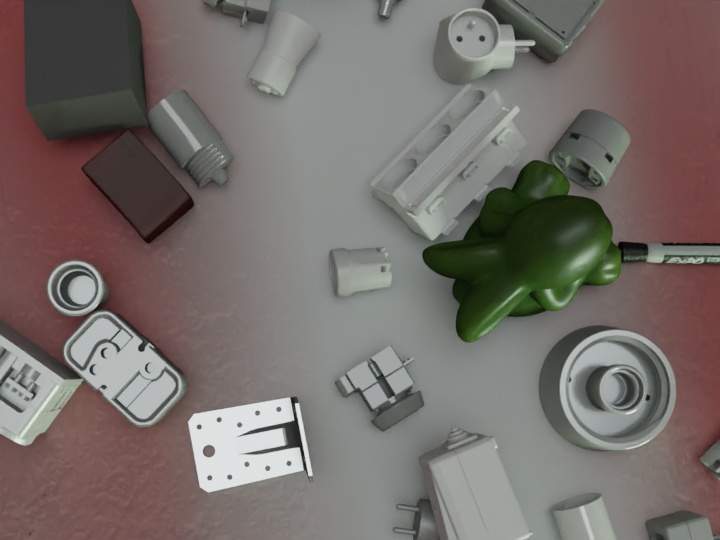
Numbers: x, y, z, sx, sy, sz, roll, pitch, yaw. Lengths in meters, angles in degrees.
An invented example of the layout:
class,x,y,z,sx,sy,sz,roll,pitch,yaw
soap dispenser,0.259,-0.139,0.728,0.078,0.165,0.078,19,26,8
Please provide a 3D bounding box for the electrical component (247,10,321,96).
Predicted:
class,x,y,z,sx,sy,sz,roll,pitch,yaw
electrical component,-0.067,-0.181,0.909,0.044,0.044,0.065,27,88,-2

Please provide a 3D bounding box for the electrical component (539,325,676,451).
class,x,y,z,sx,sy,sz,roll,pitch,yaw
electrical component,0.210,0.099,0.897,0.108,0.060,0.108,0,85,-5

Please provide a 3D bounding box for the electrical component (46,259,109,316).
class,x,y,z,sx,sy,sz,roll,pitch,yaw
electrical component,-0.224,0.016,0.865,0.044,0.065,0.044,0,86,-5

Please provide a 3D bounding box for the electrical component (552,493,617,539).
class,x,y,z,sx,sy,sz,roll,pitch,yaw
electrical component,0.193,0.231,0.892,0.043,0.043,0.081,-18,87,-6

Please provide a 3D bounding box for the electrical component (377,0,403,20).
class,x,y,z,sx,sy,sz,roll,pitch,yaw
electrical component,0.028,-0.246,0.926,0.035,0.035,0.061,15,86,-3

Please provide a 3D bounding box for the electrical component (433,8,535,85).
class,x,y,z,sx,sy,sz,roll,pitch,yaw
electrical component,0.107,-0.188,0.906,0.079,0.077,0.044,-2,85,-5

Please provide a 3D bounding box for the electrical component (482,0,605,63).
class,x,y,z,sx,sy,sz,roll,pitch,yaw
electrical component,0.150,-0.232,0.921,0.096,0.061,0.061,37,83,0

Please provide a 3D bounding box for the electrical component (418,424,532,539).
class,x,y,z,sx,sy,sz,roll,pitch,yaw
electrical component,0.081,0.168,0.825,0.061,0.061,0.096,-21,86,-7

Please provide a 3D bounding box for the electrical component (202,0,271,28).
class,x,y,z,sx,sy,sz,roll,pitch,yaw
electrical component,-0.103,-0.240,0.909,0.055,0.048,0.066,12,84,-11

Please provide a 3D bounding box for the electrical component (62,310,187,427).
class,x,y,z,sx,sy,sz,roll,pitch,yaw
electrical component,-0.187,0.079,0.866,0.095,0.059,0.053,43,83,0

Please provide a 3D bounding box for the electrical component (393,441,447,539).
class,x,y,z,sx,sy,sz,roll,pitch,yaw
electrical component,0.064,0.207,0.879,0.074,0.052,0.138,9,83,-4

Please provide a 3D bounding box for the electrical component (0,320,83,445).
class,x,y,z,sx,sy,sz,roll,pitch,yaw
electrical component,-0.303,0.068,0.841,0.150,0.089,0.061,35,83,-1

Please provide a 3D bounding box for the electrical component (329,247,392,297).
class,x,y,z,sx,sy,sz,roll,pitch,yaw
electrical component,0.000,0.000,0.899,0.046,0.040,0.040,-7,86,-11

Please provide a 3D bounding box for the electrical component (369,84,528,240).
class,x,y,z,sx,sy,sz,roll,pitch,yaw
electrical component,0.077,-0.089,0.898,0.121,0.079,0.063,-46,119,-7

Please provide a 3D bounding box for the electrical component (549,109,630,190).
class,x,y,z,sx,sy,sz,roll,pitch,yaw
electrical component,0.197,-0.104,0.918,0.055,0.055,0.047,35,79,-1

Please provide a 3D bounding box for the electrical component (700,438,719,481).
class,x,y,z,sx,sy,sz,roll,pitch,yaw
electrical component,0.318,0.156,0.912,0.046,0.040,0.040,-42,90,-1

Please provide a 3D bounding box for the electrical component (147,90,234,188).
class,x,y,z,sx,sy,sz,roll,pitch,yaw
electrical component,-0.137,-0.104,0.894,0.043,0.043,0.081,-38,89,-7

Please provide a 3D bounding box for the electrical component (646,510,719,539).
class,x,y,z,sx,sy,sz,roll,pitch,yaw
electrical component,0.292,0.243,0.898,0.076,0.047,0.083,-14,85,-7

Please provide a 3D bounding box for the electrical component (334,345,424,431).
class,x,y,z,sx,sy,sz,roll,pitch,yaw
electrical component,0.021,0.099,0.889,0.066,0.048,0.055,-31,81,-7
